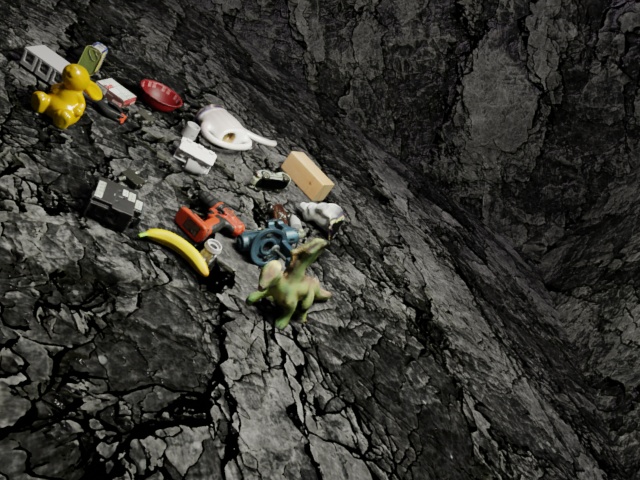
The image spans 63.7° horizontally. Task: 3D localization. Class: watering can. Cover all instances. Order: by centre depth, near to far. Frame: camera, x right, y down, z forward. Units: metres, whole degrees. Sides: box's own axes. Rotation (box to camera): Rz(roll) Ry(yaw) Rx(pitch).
[{"bbox_3d":[-0.335,-0.421,1.986,0.227,0.102,0.350,48,31,20],"label":"watering can"}]

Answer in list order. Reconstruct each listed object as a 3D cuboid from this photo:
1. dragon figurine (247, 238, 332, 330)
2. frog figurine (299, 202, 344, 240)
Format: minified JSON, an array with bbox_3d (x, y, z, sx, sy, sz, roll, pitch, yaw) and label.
[{"bbox_3d":[-0.041,0.099,1.359,0.123,0.239,0.412,44,27,23],"label":"dragon figurine"},{"bbox_3d":[0.006,-0.095,1.893,0.161,0.123,0.135,39,-10,22],"label":"frog figurine"}]
